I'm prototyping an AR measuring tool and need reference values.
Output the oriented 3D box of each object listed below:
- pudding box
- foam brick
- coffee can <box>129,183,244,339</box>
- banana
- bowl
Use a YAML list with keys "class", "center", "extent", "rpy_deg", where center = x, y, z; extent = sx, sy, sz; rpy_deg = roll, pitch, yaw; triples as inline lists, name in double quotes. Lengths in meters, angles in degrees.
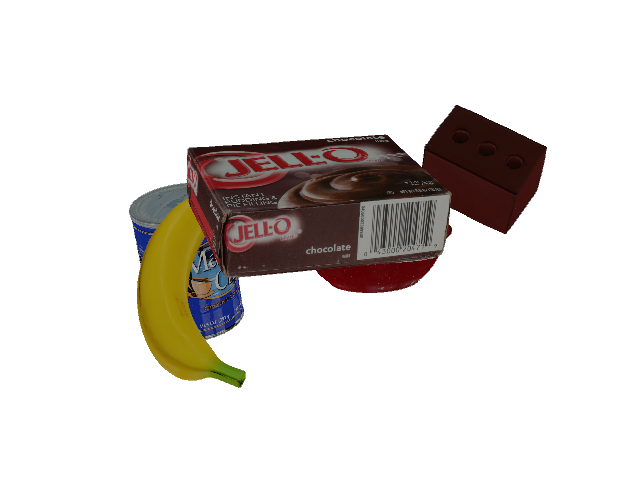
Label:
- class: "pudding box"
  center: [-0.004, -0.020, 0.530]
  extent: [0.113, 0.039, 0.090]
  rpy_deg: [-4, 25, -17]
- class: "foam brick"
  center: [0.119, -0.052, 0.790]
  extent: [0.078, 0.053, 0.051]
  rpy_deg: [28, -32, 17]
- class: "coffee can"
  center: [-0.141, 0.022, 1.141]
  extent: [0.103, 0.140, 0.103]
  rpy_deg: [-5, 26, 2]
- class: "banana"
  center: [-0.103, 0.035, 0.795]
  extent: [0.069, 0.198, 0.037]
  rpy_deg: [5, -46, -19]
- class: "bowl"
  center: [0.054, 0.015, 1.086]
  extent: [0.162, 0.055, 0.162]
  rpy_deg: [-3, 14, 1]
